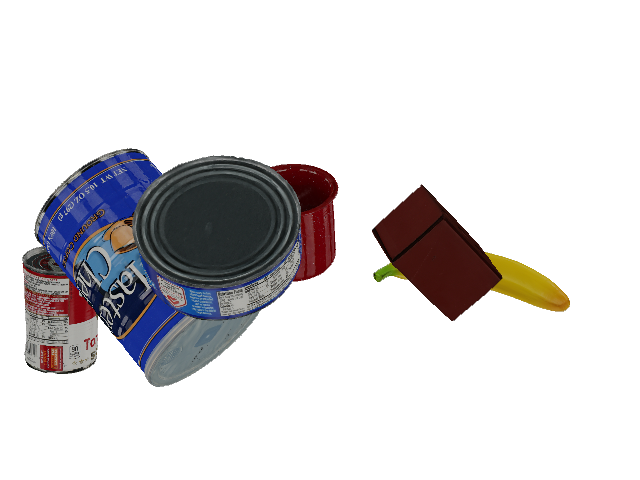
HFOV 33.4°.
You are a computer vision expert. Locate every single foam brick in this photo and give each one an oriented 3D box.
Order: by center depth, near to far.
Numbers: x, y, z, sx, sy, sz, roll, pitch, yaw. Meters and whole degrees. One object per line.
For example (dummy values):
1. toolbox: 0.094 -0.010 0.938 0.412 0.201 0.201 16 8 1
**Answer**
1. foam brick: 0.086 0.010 0.781 0.078 0.051 0.053 43 10 -31

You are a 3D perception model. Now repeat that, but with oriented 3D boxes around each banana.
1. banana: 0.157 0.038 1.100 0.198 0.037 0.069 7 43 12

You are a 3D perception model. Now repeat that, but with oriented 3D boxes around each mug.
1. mug: -0.040 -0.015 1.017 0.117 0.081 0.093 -1 35 4

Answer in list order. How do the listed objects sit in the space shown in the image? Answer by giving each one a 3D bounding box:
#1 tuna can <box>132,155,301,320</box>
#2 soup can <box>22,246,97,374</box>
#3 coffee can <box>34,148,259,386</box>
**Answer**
1. tuna can: -0.052 -0.002 0.552 0.086 0.086 0.034 0 -38 2
2. soup can: -0.238 0.063 0.978 0.068 0.102 0.068 5 20 -2
3. coffee can: -0.122 0.019 0.766 0.102 0.140 0.103 -38 -18 -14
